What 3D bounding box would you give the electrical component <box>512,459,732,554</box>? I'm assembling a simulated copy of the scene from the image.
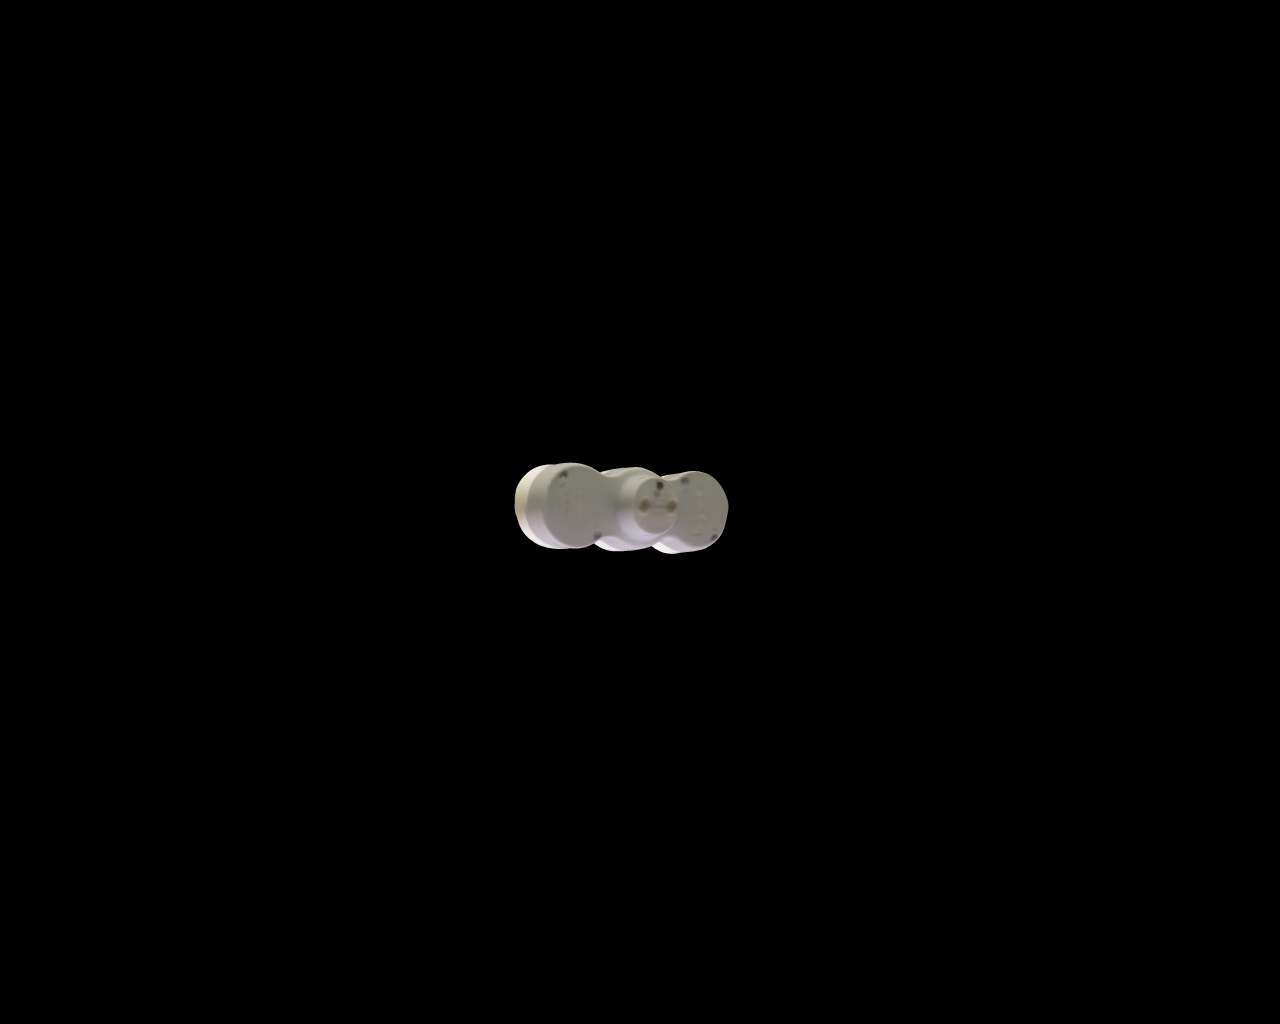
[{"bbox_3d":[0.001,-0.003,0.650,0.138,0.052,0.073,3,-6,-33],"label":"electrical component"}]
